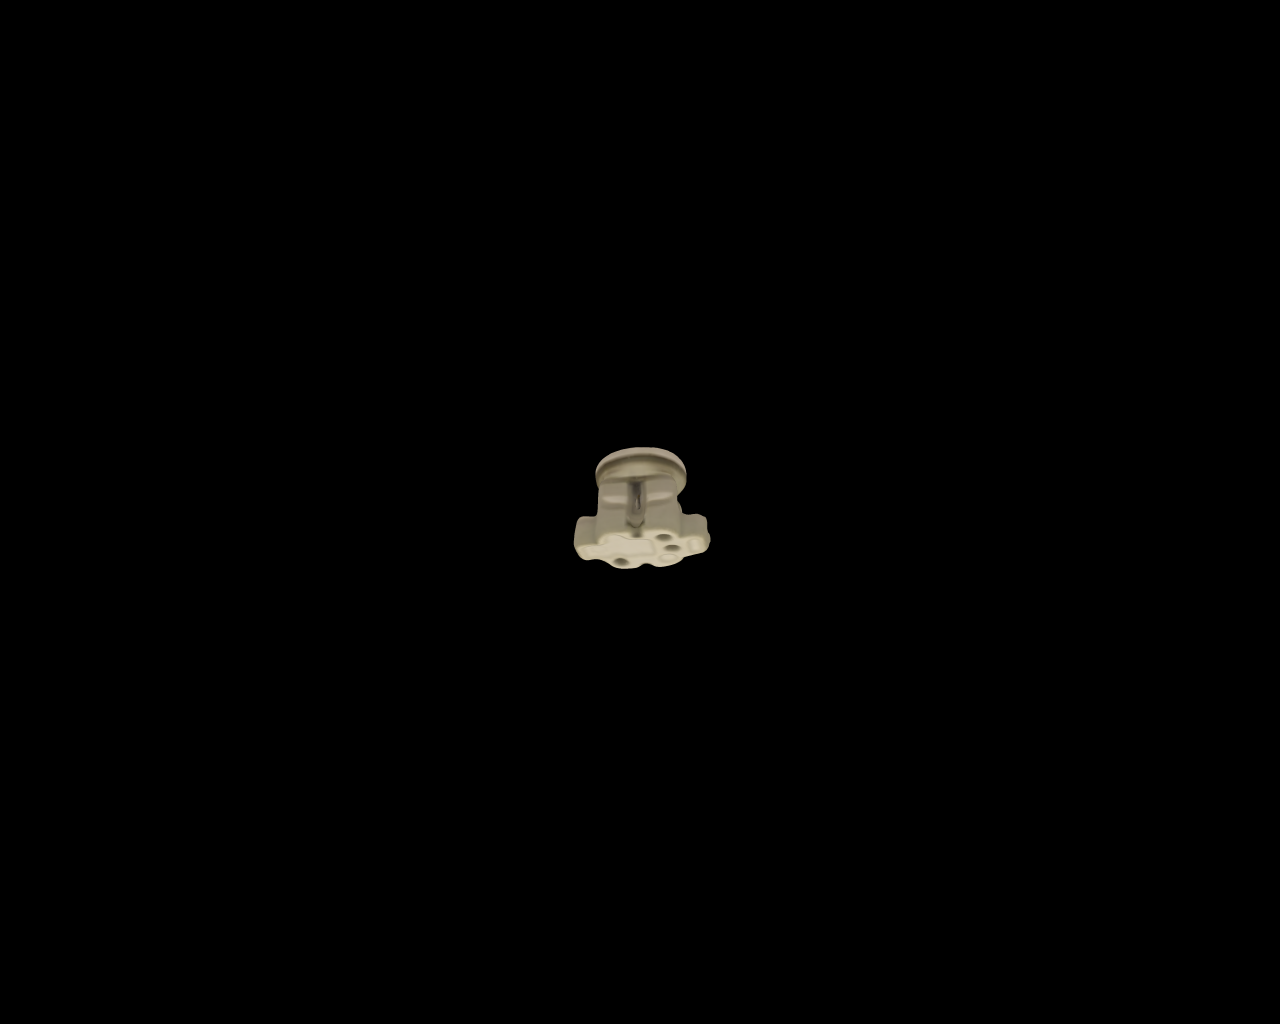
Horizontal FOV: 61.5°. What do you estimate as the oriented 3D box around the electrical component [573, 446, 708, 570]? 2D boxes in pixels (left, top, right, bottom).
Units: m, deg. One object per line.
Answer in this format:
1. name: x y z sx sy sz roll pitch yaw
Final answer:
1. electrical component: 0.001 -0.003 0.650 0.078 0.057 0.058 -4 -28 7
